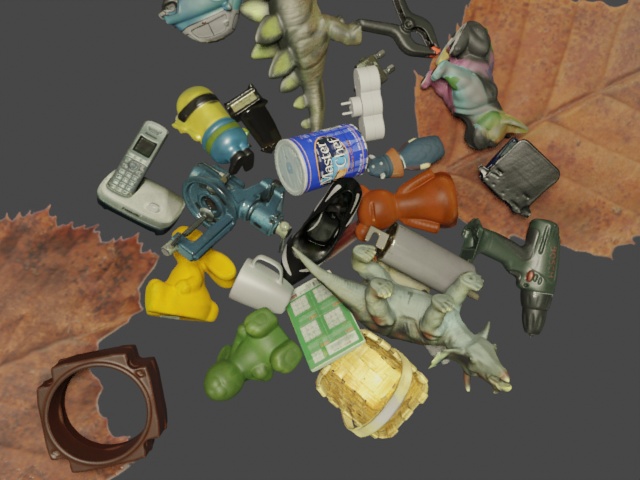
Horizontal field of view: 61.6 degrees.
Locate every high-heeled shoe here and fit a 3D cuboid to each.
[{"bbox_3d":[-0.002,-0.003,0.976,0.086,0.145,0.248,28,95,-8],"label":"high-heeled shoe"}]

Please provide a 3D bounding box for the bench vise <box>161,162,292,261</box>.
[{"bbox_3d":[-0.174,-0.036,0.955,0.223,0.129,0.240,40,51,2],"label":"bench vise"}]

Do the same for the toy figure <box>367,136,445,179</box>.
[{"bbox_3d":[0.164,-0.154,1.042,0.154,0.064,0.057,-21,131,-1],"label":"toy figure"}]

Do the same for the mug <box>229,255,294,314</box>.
[{"bbox_3d":[-0.100,0.082,0.999,0.107,0.081,0.109,27,114,-5],"label":"mug"}]

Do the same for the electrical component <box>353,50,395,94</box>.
[{"bbox_3d":[0.098,-0.327,1.050,0.094,0.021,0.063,-35,94,-4],"label":"electrical component"}]

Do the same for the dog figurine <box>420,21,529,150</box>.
[{"bbox_3d":[0.314,-0.285,1.035,0.219,0.108,0.191,36,84,-10],"label":"dog figurine"}]

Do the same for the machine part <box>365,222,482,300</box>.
[{"bbox_3d":[0.191,0.039,0.972,0.243,0.079,0.079,28,88,-9],"label":"machine part"}]

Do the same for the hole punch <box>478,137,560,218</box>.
[{"bbox_3d":[0.389,-0.131,1.061,0.142,0.092,0.116,43,110,-6],"label":"hole punch"}]

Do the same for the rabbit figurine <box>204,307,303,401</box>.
[{"bbox_3d":[-0.142,0.215,0.969,0.170,0.159,0.121,-36,93,-23],"label":"rabbit figurine"}]

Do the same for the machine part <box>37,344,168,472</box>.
[{"bbox_3d":[-0.393,0.304,0.978,0.201,0.087,0.201,-10,91,-5],"label":"machine part"}]

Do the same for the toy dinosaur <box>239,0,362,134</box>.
[{"bbox_3d":[-0.033,-0.380,0.981,0.199,0.105,0.470,-19,107,-14],"label":"toy dinosaur"}]

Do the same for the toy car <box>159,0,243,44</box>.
[{"bbox_3d":[-0.204,-0.414,0.981,0.162,0.109,0.102,-24,110,4],"label":"toy car"}]

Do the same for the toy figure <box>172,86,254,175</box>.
[{"bbox_3d":[-0.188,-0.201,0.976,0.180,0.082,0.089,45,109,17],"label":"toy figure"}]

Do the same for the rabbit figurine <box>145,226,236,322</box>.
[{"bbox_3d":[-0.234,0.059,0.980,0.162,0.122,0.173,4,72,-7],"label":"rabbit figurine"}]

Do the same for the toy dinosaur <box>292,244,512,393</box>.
[{"bbox_3d":[0.141,0.125,0.931,0.405,0.131,0.192,20,133,17],"label":"toy dinosaur"}]

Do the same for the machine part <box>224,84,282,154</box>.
[{"bbox_3d":[-0.119,-0.222,1.013,0.084,0.039,0.139,-35,80,-4],"label":"machine part"}]

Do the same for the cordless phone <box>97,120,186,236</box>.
[{"bbox_3d":[-0.303,-0.114,0.984,0.146,0.089,0.184,27,84,-5],"label":"cordless phone"}]

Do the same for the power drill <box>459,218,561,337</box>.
[{"bbox_3d":[0.371,0.057,1.056,0.207,0.086,0.232,17,88,-2],"label":"power drill"}]

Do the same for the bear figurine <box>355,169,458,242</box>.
[{"bbox_3d":[0.162,-0.063,1.030,0.196,0.132,0.120,-11,91,12],"label":"bear figurine"}]

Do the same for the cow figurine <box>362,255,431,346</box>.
[{"bbox_3d":[0.170,0.119,1.034,0.195,0.085,0.127,27,82,-8],"label":"cow figurine"}]
